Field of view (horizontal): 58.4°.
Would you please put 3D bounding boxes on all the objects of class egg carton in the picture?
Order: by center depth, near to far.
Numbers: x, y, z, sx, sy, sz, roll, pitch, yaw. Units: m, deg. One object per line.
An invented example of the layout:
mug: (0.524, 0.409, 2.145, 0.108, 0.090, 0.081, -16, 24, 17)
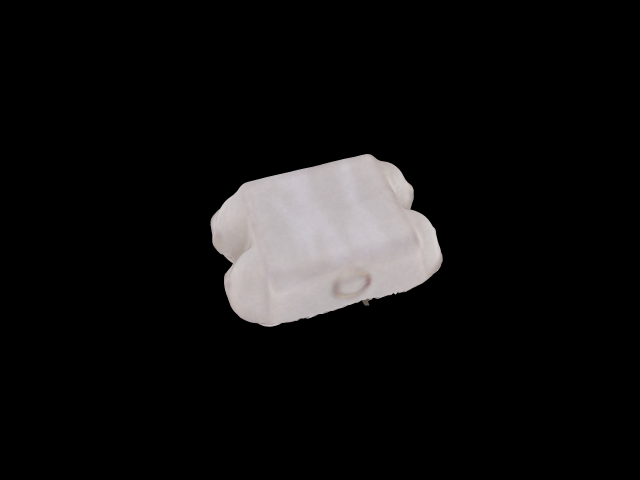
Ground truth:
egg carton: (0.004, 0.001, 0.400, 0.150, 0.069, 0.107, -15, 54, -11)
